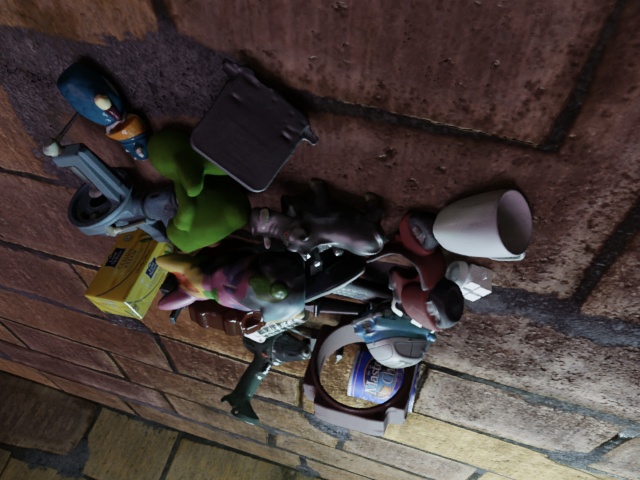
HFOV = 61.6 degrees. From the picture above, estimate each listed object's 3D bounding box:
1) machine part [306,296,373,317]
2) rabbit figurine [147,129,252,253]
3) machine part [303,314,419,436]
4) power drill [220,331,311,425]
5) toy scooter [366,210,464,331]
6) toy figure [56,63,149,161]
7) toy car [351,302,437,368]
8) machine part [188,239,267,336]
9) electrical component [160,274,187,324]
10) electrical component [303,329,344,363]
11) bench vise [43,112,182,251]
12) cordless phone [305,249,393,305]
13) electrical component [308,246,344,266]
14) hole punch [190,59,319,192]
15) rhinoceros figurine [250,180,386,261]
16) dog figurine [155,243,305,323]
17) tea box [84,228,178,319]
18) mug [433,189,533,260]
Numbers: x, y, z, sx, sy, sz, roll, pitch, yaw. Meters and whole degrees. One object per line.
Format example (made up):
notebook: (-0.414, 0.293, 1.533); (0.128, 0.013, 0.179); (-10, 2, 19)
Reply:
machine part: (0.028, 0.119, 0.989); (0.139, 0.084, 0.039); (7, 102, 4)
rabbit figurine: (-0.182, -0.078, 0.756); (0.170, 0.121, 0.159); (56, 156, -16)
machine part: (0.080, 0.253, 1.029); (0.202, 0.201, 0.087); (12, 145, 14)
power drill: (-0.127, 0.291, 1.179); (0.086, 0.207, 0.232); (26, 173, -33)
toy scooter: (0.129, 0.046, 0.784); (0.135, 0.075, 0.183); (-3, 109, 43)
toy figure: (-0.285, -0.171, 0.738); (0.058, 0.064, 0.154); (-34, 133, 8)
toy car: (0.136, 0.169, 0.933); (0.161, 0.103, 0.109); (11, 152, -38)
machine part: (-0.152, 0.077, 0.933); (0.179, 0.179, 0.056); (15, 144, 9)
electrical component: (-0.296, 0.111, 1.106); (0.048, 0.119, 0.074); (16, 150, 7)
electrical component: (0.009, 0.233, 1.176); (0.102, 0.045, 0.078); (8, 144, 1)
bench vise: (-0.325, -0.076, 0.849); (0.224, 0.129, 0.240); (0, 147, 25)
cordless phone: (0.045, 0.086, 0.925); (0.184, 0.089, 0.146); (21, 150, -28)
electrical component: (-0.002, -0.002, 0.824); (0.063, 0.094, 0.021); (-27, 135, 1)
hole punch: (-0.086, -0.133, 0.654); (0.142, 0.116, 0.092); (38, -178, -14)
rhinoceros figurine: (-0.002, -0.020, 0.756); (0.190, 0.112, 0.073); (9, 149, 4)
dog figurine: (-0.138, 0.065, 0.814); (0.219, 0.108, 0.192); (-4, -168, -9)
tea box: (-0.343, 0.053, 0.999); (0.098, 0.169, 0.068); (5, 146, 21)
mug: (0.208, -0.013, 0.687); (0.109, 0.081, 0.107); (39, 155, -33)
